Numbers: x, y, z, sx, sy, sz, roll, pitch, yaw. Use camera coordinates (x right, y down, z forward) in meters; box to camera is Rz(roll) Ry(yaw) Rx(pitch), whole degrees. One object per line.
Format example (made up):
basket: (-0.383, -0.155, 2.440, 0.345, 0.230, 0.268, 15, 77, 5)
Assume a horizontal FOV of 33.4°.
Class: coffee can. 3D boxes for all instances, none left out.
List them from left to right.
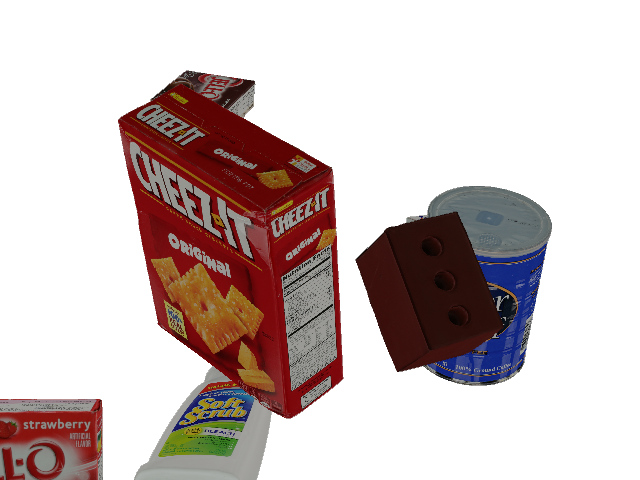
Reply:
coffee can: (0.136, 0.038, 0.917, 0.103, 0.140, 0.103, 2, 33, -2)

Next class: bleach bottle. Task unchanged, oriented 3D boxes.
bleach bottle: (-0.100, 0.178, 1.022, 0.102, 0.068, 0.250, 0, 21, 5)

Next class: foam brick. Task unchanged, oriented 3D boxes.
foam brick: (0.064, 0.032, 0.640, 0.052, 0.078, 0.051, -14, -16, -26)

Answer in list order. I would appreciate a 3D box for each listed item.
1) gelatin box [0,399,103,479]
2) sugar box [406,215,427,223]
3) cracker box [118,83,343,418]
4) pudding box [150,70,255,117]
gelatin box: (-0.155, 0.119, 0.539, 0.089, 0.073, 0.030, 1, 6, -4)
sugar box: (0.182, 0.013, 1.251, 0.175, 0.093, 0.048, -8, 17, -31)
cracker box: (-0.066, 0.012, 0.808, 0.164, 0.214, 0.072, 31, 52, 34)
pudding box: (-0.136, -0.161, 1.249, 0.090, 0.039, 0.113, 9, 31, 13)
